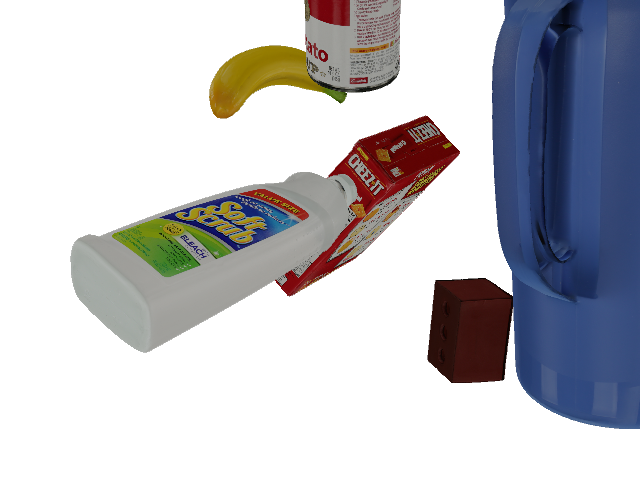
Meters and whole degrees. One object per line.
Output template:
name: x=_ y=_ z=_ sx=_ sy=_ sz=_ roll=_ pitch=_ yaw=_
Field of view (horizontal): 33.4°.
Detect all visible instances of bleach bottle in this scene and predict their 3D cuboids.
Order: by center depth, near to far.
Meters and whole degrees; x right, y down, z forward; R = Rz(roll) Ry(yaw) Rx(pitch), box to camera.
bleach bottle: x=-0.071 y=-0.003 z=0.869 sx=0.103 sy=0.068 sz=0.250 roll=36 pitch=46 yaw=29

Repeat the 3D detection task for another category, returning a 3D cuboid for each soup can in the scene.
soup can: x=0.023 y=-0.161 z=0.724 sx=0.068 sy=0.102 sz=0.068 roll=0 pitch=38 yaw=0

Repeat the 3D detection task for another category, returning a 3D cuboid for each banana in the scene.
banana: x=-0.048 y=-0.151 z=0.989 sx=0.070 sy=0.037 sz=0.197 roll=42 pitch=33 yaw=21

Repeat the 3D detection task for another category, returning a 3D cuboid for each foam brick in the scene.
foam brick: x=0.128 y=0.077 z=0.915 sx=0.051 sy=0.078 sz=0.053 roll=-3 pitch=18 yaw=-20

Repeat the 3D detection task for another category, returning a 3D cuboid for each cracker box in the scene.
cracker box: x=0.043 y=-0.043 z=1.254 sx=0.214 sy=0.072 sz=0.163 roll=-48 pitch=-12 yaw=35

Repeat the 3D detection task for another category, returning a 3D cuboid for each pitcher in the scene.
pitcher: x=0.150 y=-0.027 z=0.544 sx=0.149 sy=0.243 sz=0.145 roll=-3 pitch=21 yaw=-1
